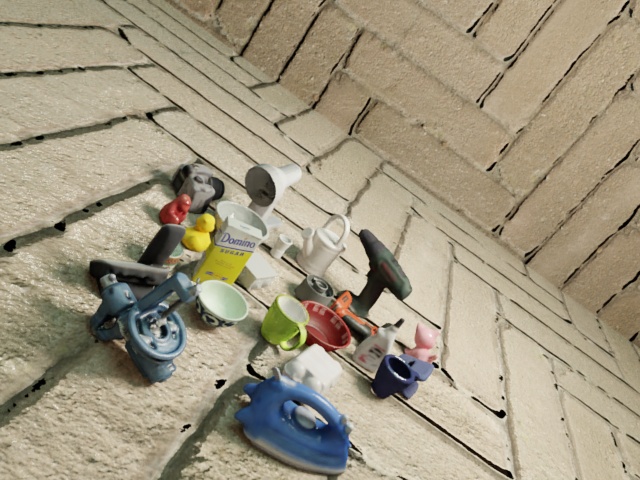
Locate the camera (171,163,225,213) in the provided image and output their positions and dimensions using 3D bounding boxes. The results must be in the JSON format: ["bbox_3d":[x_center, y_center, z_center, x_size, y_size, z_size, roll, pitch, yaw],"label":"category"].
[{"bbox_3d":[-0.331,-0.152,1.632,0.137,0.100,0.143,10,35,-46],"label":"camera"}]

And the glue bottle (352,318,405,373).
[{"bbox_3d":[0.158,0.258,1.451,0.078,0.173,0.037,32,24,-9],"label":"glue bottle"}]

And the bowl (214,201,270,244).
[{"bbox_3d":[-0.227,-0.030,1.579,0.168,0.074,0.167,30,24,-15],"label":"bowl"}]

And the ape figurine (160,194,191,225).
[{"bbox_3d":[-0.361,-0.077,1.462,0.076,0.092,0.078,42,24,13],"label":"ape figurine"}]

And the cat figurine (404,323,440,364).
[{"bbox_3d":[0.300,0.304,1.628,0.067,0.117,0.127,24,26,-26],"label":"cat figurine"}]

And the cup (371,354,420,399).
[{"bbox_3d":[0.181,0.347,1.414,0.118,0.095,0.091,21,28,-31],"label":"cup"}]

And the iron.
[{"bbox_3d":[-0.024,0.342,1.087,0.259,0.141,0.118,32,24,-10],"label":"iron"}]

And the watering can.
[{"bbox_3d":[0.017,0.008,1.694,0.100,0.194,0.173,45,25,20],"label":"watering can"}]

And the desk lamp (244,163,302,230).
[{"bbox_3d":[-0.151,-0.136,1.707,0.117,0.213,0.204,43,24,14],"label":"desk lamp"}]

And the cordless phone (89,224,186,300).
[{"bbox_3d":[-0.363,0.028,1.151,0.148,0.185,0.094,9,35,-46],"label":"cordless phone"}]

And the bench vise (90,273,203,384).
[{"bbox_3d":[-0.308,0.124,1.006,0.207,0.219,0.121,35,24,-4],"label":"bench vise"}]

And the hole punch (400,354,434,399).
[{"bbox_3d":[0.231,0.343,1.496,0.101,0.091,0.109,42,24,12],"label":"hole punch"}]

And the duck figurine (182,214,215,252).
[{"bbox_3d":[-0.302,-0.026,1.457,0.077,0.086,0.104,33,24,-7],"label":"duck figurine"}]

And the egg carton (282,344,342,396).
[{"bbox_3d":[-0.017,0.297,1.271,0.107,0.069,0.151,42,24,12],"label":"egg carton"}]

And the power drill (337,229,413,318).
[{"bbox_3d":[0.147,0.112,1.661,0.229,0.208,0.076,44,25,17],"label":"power drill"}]
